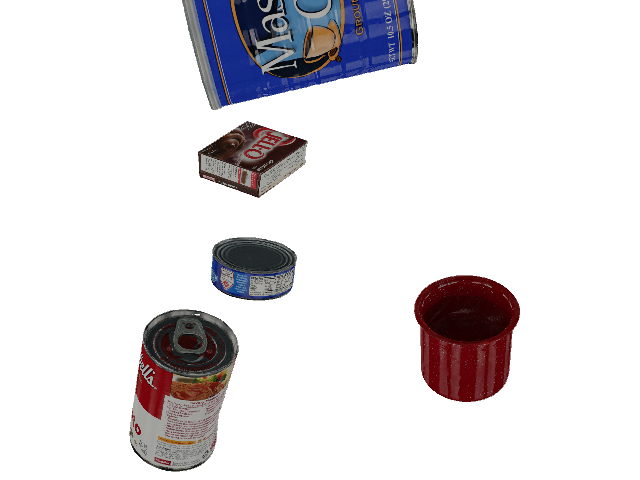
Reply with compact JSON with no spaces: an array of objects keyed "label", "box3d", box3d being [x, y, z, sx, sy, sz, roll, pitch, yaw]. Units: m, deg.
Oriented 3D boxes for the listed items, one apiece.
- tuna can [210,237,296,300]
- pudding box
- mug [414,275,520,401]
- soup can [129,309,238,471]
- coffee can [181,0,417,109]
[{"label":"tuna can","box3d":[-0.068,0.028,1.083,0.086,0.034,0.086,6,22,-3]},{"label":"pudding box","box3d":[-0.082,-0.100,1.299,0.090,0.039,0.113,19,36,23]},{"label":"mug","box3d":[0.133,0.084,0.978,0.093,0.081,0.117,0,39,5]},{"label":"soup can","box3d":[-0.101,0.110,0.781,0.068,0.102,0.068,10,36,-7]},{"label":"coffee can","box3d":[-0.016,-0.152,0.707,0.140,0.103,0.103,-13,0,-1]}]
